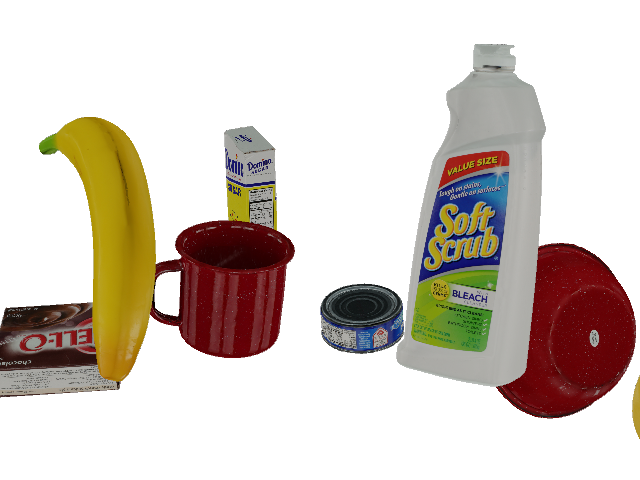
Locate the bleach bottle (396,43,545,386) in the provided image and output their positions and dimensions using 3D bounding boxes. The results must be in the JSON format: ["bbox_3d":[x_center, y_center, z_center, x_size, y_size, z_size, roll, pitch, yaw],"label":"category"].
[{"bbox_3d":[0.116,-0.022,0.810,0.103,0.251,0.067,10,14,33],"label":"bleach bottle"}]

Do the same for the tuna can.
[{"bbox_3d":[0.043,0.079,1.094,0.086,0.034,0.086,-3,27,2],"label":"tuna can"}]

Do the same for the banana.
[{"bbox_3d":[-0.126,-0.012,0.637,0.037,0.198,0.070,8,-47,-34],"label":"banana"}]

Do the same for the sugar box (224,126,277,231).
[{"bbox_3d":[-0.085,-0.042,1.308,0.048,0.176,0.093,-11,26,-17],"label":"sugar box"}]

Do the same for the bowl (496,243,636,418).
[{"bbox_3d":[0.226,0.084,0.954,0.161,0.162,0.055,0,2,-23],"label":"bowl"}]

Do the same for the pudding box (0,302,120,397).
[{"bbox_3d":[-0.234,0.097,0.964,0.113,0.039,0.090,-5,33,-2],"label":"pudding box"}]

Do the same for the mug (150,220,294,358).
[{"bbox_3d":[-0.081,0.040,0.840,0.117,0.081,0.093,-4,27,-21],"label":"mug"}]

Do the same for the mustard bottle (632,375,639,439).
[{"bbox_3d":[0.220,0.102,0.566,0.096,0.058,0.191,-3,36,0],"label":"mustard bottle"}]
